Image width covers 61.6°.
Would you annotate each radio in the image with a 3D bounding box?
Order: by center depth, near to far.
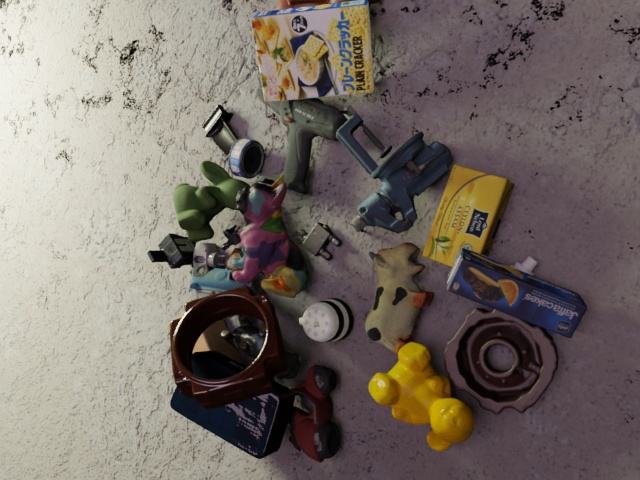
[{"bbox_3d":[-0.171,0.314,1.054,0.230,0.073,0.131,20,90,22],"label":"radio"}]

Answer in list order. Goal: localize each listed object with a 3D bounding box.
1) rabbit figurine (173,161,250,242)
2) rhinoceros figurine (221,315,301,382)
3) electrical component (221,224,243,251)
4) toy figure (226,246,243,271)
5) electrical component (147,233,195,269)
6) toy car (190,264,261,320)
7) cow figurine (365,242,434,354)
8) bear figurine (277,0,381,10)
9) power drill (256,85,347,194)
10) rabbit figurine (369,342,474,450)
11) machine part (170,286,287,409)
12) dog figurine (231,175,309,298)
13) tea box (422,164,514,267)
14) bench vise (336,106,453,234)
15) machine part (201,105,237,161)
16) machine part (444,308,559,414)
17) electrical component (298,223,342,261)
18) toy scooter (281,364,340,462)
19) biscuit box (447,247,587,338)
[{"bbox_3d":[-0.228,-0.089,1.190,0.170,0.121,0.159,-16,59,-4],"label":"rabbit figurine"},{"bbox_3d":[-0.121,0.225,1.106,0.191,0.111,0.073,21,54,41],"label":"rhinoceros figurine"},{"bbox_3d":[-0.171,-0.025,1.173,0.102,0.078,0.045,-37,90,26],"label":"electrical component"},{"bbox_3d":[-0.157,0.033,1.168,0.154,0.057,0.064,-39,31,24],"label":"toy figure"},{"bbox_3d":[-0.335,0.025,1.233,0.048,0.119,0.075,-44,66,21],"label":"electrical component"},{"bbox_3d":[-0.214,0.121,1.151,0.162,0.109,0.103,7,57,23],"label":"toy car"},{"bbox_3d":[0.136,0.097,0.981,0.127,0.085,0.194,22,99,23],"label":"cow figurine"},{"bbox_3d":[0.015,-0.443,1.062,0.196,0.120,0.131,6,94,25],"label":"bear figurine"},{"bbox_3d":[-0.063,-0.207,1.119,0.232,0.086,0.207,20,90,27],"label":"power drill"},{"bbox_3d":[0.185,0.281,0.891,0.122,0.162,0.173,-38,30,-18],"label":"rabbit figurine"},{"bbox_3d":[-0.174,0.197,1.011,0.201,0.087,0.201,-16,52,-1],"label":"machine part"},{"bbox_3d":[-0.087,-0.013,1.055,0.191,0.108,0.219,19,107,-12],"label":"dog figurine"},{"bbox_3d":[0.255,-0.034,0.925,0.098,0.068,0.169,20,97,30],"label":"tea box"},{"bbox_3d":[0.108,-0.133,0.975,0.223,0.129,0.240,-41,86,14],"label":"bench vise"},{"bbox_3d":[-0.219,-0.241,1.228,0.084,0.039,0.139,-40,67,16],"label":"machine part"},{"bbox_3d":[0.301,0.195,0.893,0.180,0.056,0.179,-2,86,29],"label":"machine part"},{"bbox_3d":[-0.002,-0.003,1.098,0.094,0.021,0.063,41,106,26],"label":"electrical component"},{"bbox_3d":[-0.030,0.340,1.065,0.135,0.075,0.183,-6,81,29],"label":"toy scooter"},{"bbox_3d":[0.306,0.082,0.844,0.203,0.059,0.062,21,110,7],"label":"biscuit box"}]
